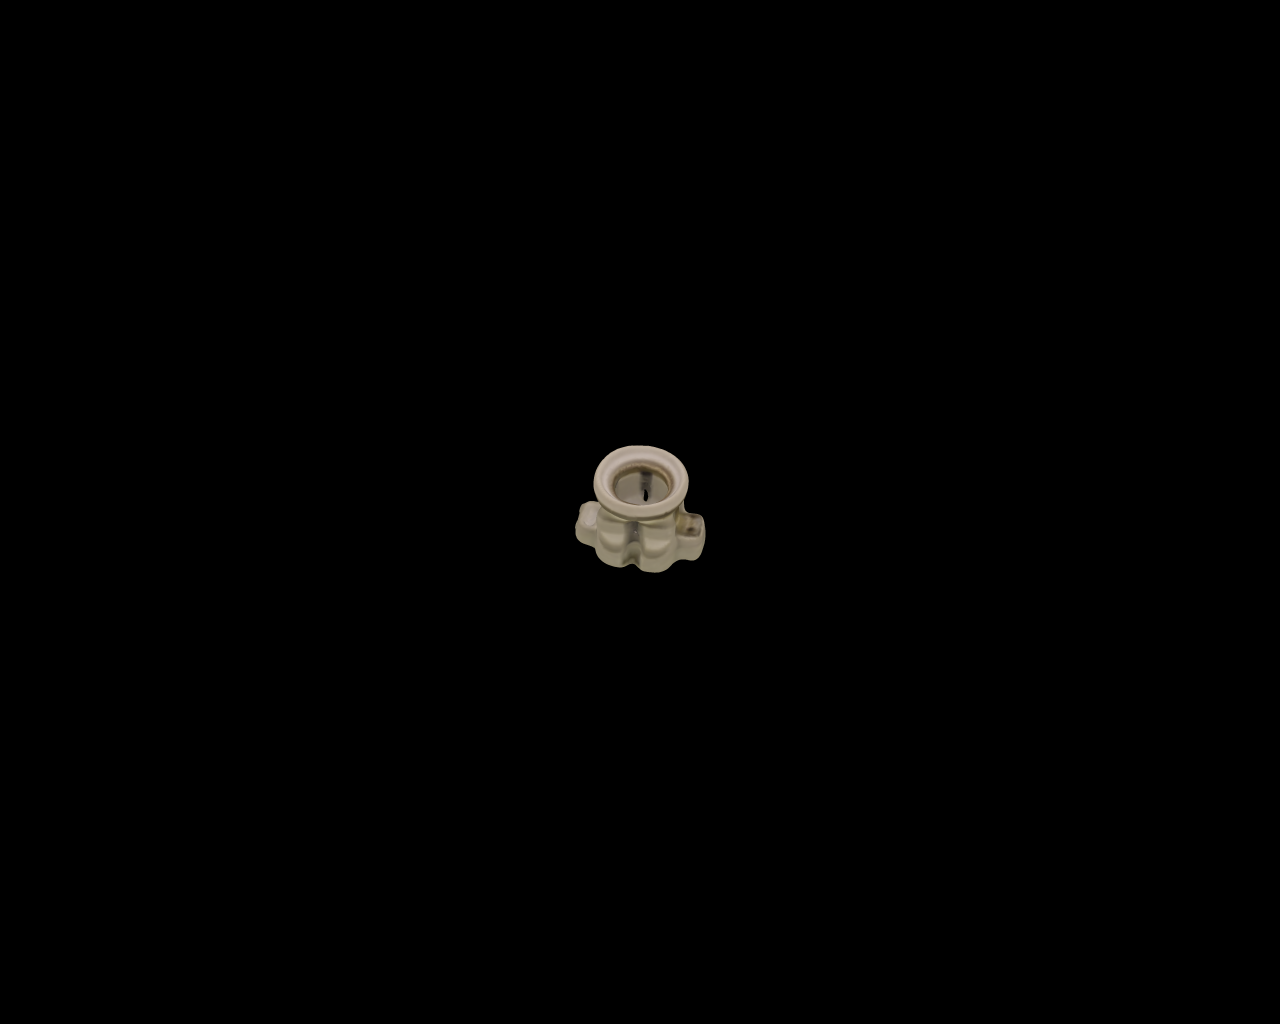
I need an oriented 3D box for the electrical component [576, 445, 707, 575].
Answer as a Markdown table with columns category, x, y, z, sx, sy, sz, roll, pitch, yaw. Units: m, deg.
| category | x | y | z | sx | sy | sz | roll | pitch | yaw |
| --- | --- | --- | --- | --- | --- | --- | --- | --- | --- |
| electrical component | 0.001 | -0.003 | 0.650 | 0.078 | 0.058 | 0.056 | 9 | -43 | 8 |
